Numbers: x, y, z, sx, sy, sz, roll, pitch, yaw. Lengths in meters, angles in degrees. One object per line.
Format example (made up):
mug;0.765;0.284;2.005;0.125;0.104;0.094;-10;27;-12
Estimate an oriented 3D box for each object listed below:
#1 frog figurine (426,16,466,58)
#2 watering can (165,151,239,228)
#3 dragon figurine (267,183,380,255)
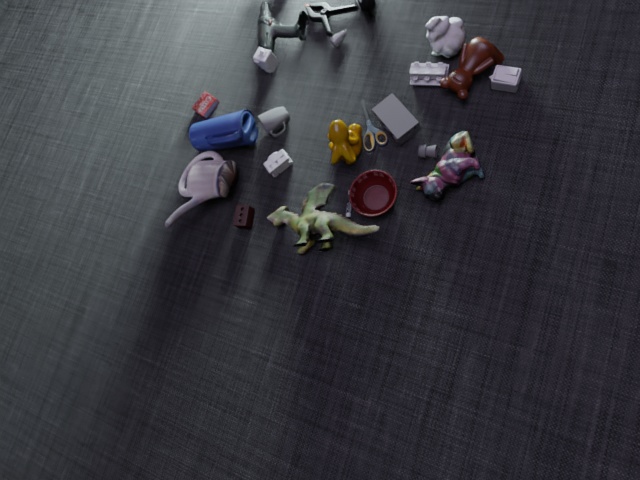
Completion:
frog figurine;0.420;-0.689;1.715;0.137;0.158;0.124;-42;68;5
watering can;-0.425;-0.188;1.882;0.224;0.102;0.355;1;58;21
dragon figurine;0.005;-0.086;1.707;0.408;0.120;0.247;-12;63;24
